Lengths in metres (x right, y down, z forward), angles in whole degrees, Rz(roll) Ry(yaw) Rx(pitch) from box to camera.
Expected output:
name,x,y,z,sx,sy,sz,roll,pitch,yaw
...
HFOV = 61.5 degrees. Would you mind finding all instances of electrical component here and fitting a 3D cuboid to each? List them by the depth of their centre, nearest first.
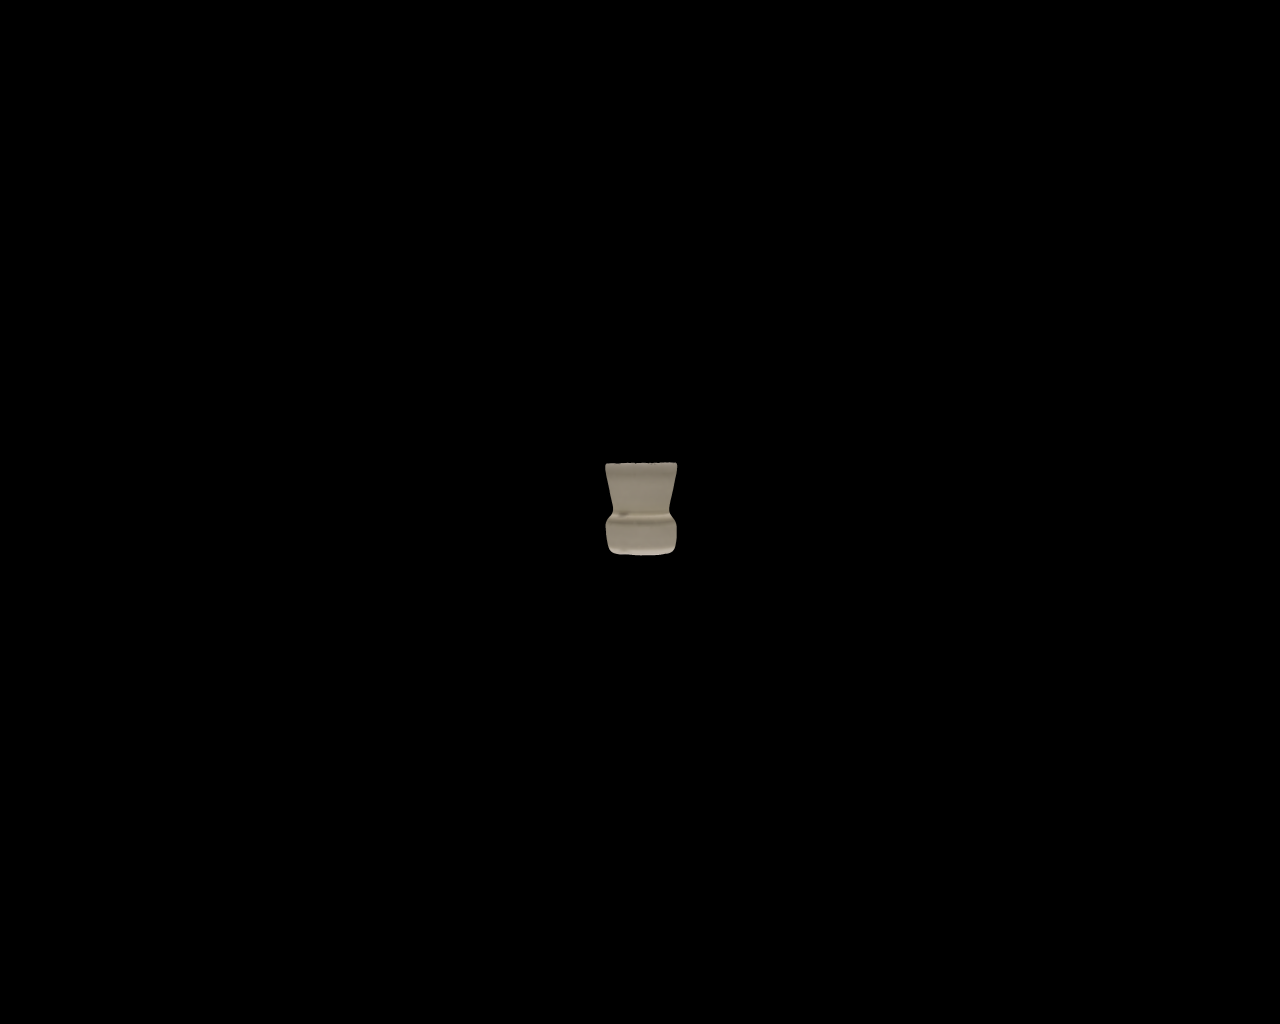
name,x,y,z,sx,sy,sz,roll,pitch,yaw
electrical component,0.001,-0.003,0.650,0.045,0.055,0.045,0,3,0
